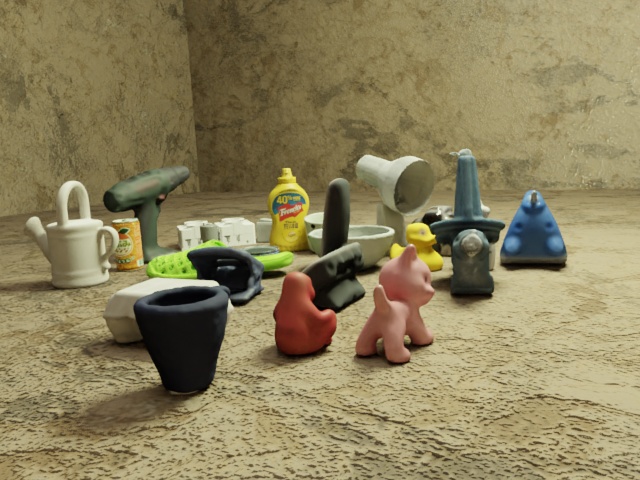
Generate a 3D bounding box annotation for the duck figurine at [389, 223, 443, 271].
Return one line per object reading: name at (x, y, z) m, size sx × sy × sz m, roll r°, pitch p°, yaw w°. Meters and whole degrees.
duck figurine at (0.180, 0.011, 1.078) m, size 0.104 × 0.086 × 0.078 m, roll 4°, pitch 11°, yaw 35°

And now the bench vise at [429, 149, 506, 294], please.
bench vise at (0.246, -0.033, 0.905) m, size 0.121 × 0.220 × 0.207 m, roll -4°, pitch 9°, yaw -6°

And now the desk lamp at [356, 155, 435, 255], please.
desk lamp at (0.145, -0.078, 1.242) m, size 0.118 × 0.213 × 0.202 m, roll -9°, pitch 11°, yaw -36°

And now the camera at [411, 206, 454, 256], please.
camera at (0.282, -0.026, 1.231) m, size 0.142 × 0.101 × 0.137 m, roll 3°, pitch 10°, yaw 31°

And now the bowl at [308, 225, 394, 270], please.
bowl at (0.061, 0.018, 1.103) m, size 0.167 × 0.075 × 0.167 m, roll -3°, pitch 9°, yaw 1°

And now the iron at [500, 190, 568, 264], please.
iron at (0.414, -0.035, 1.119) m, size 0.118 × 0.141 × 0.259 m, roll 0°, pitch 9°, yaw 18°

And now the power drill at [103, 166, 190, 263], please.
power drill at (-0.377, -0.059, 1.297) m, size 0.075 × 0.208 × 0.230 m, roll 3°, pitch 11°, yaw 32°

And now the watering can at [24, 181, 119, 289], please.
watering can at (-0.467, -0.013, 1.075) m, size 0.173 × 0.194 × 0.100 m, roll -5°, pitch 9°, yaw -13°

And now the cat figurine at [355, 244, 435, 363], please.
cat figurine at (0.090, 0.064, 0.658) m, size 0.067 × 0.118 × 0.128 m, roll 3°, pitch 10°, yaw 31°

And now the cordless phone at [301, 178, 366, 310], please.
cordless phone at (0.008, 0.003, 0.857) m, size 0.094 × 0.185 × 0.148 m, roll 1°, pitch 10°, yaw 23°

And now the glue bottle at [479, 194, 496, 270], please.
glue bottle at (0.278, -0.032, 1.041) m, size 0.078 × 0.173 × 0.037 m, roll 2°, pitch 10°, yaw 27°

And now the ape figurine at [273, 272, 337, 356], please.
ape figurine at (-0.023, 0.082, 0.664) m, size 0.077 × 0.092 × 0.076 m, roll 4°, pitch 11°, yaw 37°

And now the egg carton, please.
egg carton at (-0.190, 0.091, 0.728) m, size 0.150 × 0.069 × 0.107 m, roll 1°, pitch 10°, yaw 20°

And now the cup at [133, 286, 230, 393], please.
cup at (-0.128, 0.098, 0.581) m, size 0.091 × 0.095 × 0.118 m, roll 2°, pitch 10°, yaw 26°

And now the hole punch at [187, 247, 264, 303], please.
hole punch at (-0.150, 0.049, 0.918) m, size 0.108 × 0.091 × 0.101 m, roll -1°, pitch 9°, yaw 13°
